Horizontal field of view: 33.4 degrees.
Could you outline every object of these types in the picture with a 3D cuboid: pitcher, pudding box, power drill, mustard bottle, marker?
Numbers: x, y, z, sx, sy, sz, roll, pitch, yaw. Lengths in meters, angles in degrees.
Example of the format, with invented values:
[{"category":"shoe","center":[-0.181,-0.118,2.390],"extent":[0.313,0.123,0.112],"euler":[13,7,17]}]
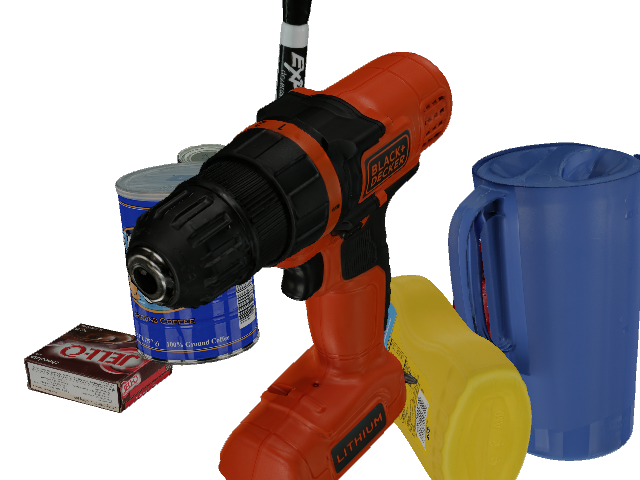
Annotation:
[{"category":"pitcher","center":[0.185,0.051,0.852],"extent":[0.149,0.243,0.145],"euler":[-2,18,12]},{"category":"pudding box","center":[-0.214,0.122,1.035],"extent":[0.114,0.039,0.089],"euler":[7,21,24]},{"category":"power drill","center":[-0.008,0.028,0.462],"extent":[0.057,0.188,0.184],"euler":[26,41,28]},{"category":"mustard bottle","center":[0.063,0.077,0.679],"extent":[0.058,0.096,0.192],"euler":[-9,27,-18]},{"category":"marker","center":[-0.018,-0.105,0.660],"extent":[0.020,0.121,0.020],"euler":[4,32,-3]}]

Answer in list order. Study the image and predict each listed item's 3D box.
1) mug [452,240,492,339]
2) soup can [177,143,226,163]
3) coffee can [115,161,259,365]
[{"category":"mug","center":[0.176,0.051,1.110],"extent":[0.093,0.081,0.117],"euler":[-4,29,-9]},{"category":"soup can","center":[-0.130,-0.053,1.238],"extent":[0.068,0.102,0.068],"euler":[-1,29,0]},{"category":"coffee can","center":[-0.105,0.016,0.859],"extent":[0.103,0.140,0.103],"euler":[-4,17,1]}]
